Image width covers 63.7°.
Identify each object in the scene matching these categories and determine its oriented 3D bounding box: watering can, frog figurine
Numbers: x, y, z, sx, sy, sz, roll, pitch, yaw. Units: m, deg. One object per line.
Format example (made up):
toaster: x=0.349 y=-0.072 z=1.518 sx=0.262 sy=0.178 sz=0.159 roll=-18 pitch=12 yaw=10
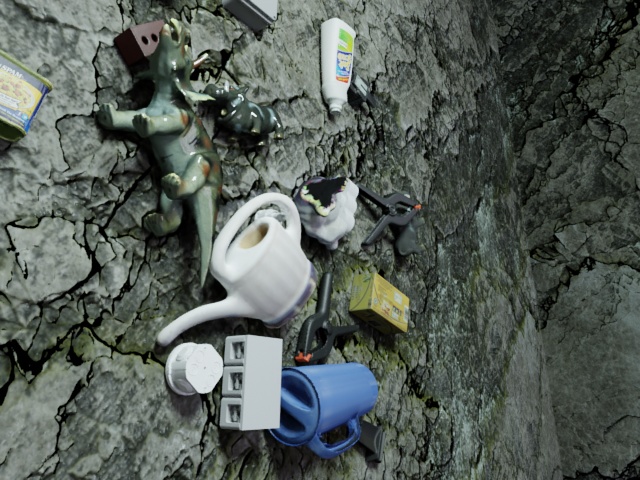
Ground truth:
watering can: x=-0.125 y=0.080 z=0.919 sx=0.220 sy=0.104 sz=0.354 roll=52 pitch=58 yaw=-34
frog figurine: x=0.003 y=-0.058 z=1.150 sx=0.155 sy=0.123 sz=0.141 roll=90 pitch=5 yaw=-52
